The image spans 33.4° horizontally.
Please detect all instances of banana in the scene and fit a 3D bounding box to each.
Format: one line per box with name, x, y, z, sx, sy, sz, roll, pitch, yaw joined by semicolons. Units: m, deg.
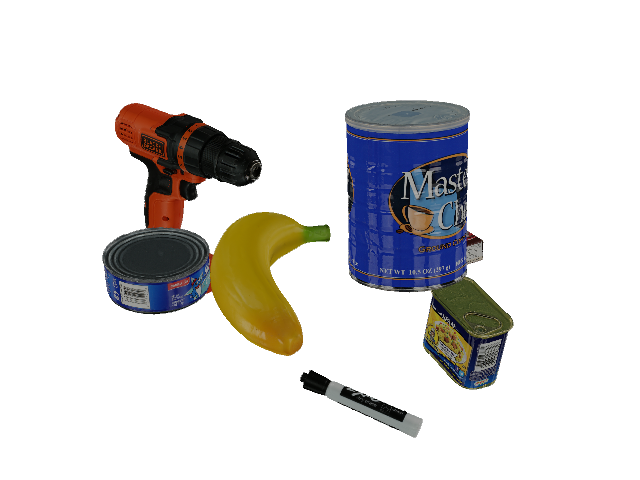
banana;-0.036;0.017;0.671;0.069;0.037;0.197;-1;21;6

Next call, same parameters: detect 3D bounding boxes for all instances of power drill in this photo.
power drill;-0.136;-0.039;1.115;0.185;0.188;0.057;24;36;32

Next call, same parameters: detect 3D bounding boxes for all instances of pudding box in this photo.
pudding box;0.173;0.012;1.597;0.113;0.039;0.090;-18;28;-22

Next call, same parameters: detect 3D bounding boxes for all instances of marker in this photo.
marker;0.037;0.151;0.995;0.121;0.020;0.020;22;6;15

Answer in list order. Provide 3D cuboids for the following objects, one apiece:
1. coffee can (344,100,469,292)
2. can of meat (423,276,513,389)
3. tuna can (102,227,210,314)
coffee can;0.073;-0.040;0.899;0.103;0.140;0.103;-2;18;0
can of meat;0.160;0.103;1.180;0.057;0.084;0.102;-13;39;-26
tuna can;-0.132;0.024;0.866;0.086;0.034;0.086;0;29;0
